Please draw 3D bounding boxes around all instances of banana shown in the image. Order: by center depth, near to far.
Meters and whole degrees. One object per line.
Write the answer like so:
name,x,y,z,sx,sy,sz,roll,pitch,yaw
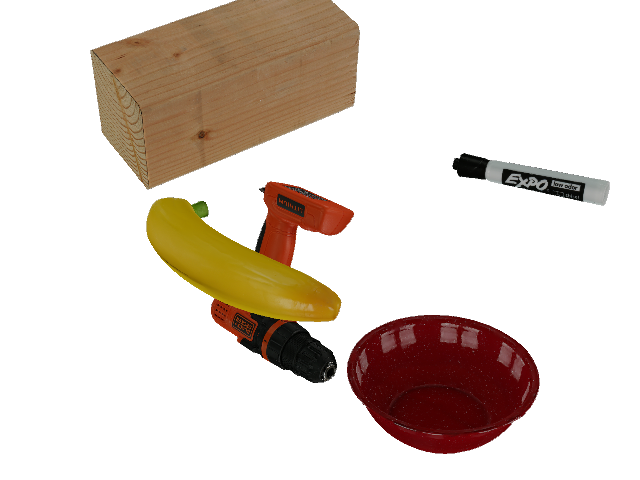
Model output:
banana,-0.064,0.007,0.683,0.069,0.037,0.198,-13,28,-28

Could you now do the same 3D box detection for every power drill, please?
power drill,-0.030,0.042,1.158,0.185,0.188,0.057,27,11,38

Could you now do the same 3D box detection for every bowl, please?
bowl,0.103,0.131,0.912,0.162,0.055,0.162,0,32,0

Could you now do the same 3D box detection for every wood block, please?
wood block,-0.077,-0.136,0.905,0.205,0.091,0.090,-25,53,-24

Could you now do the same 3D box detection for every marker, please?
marker,0.160,-0.048,0.821,0.121,0.020,0.020,14,6,24
